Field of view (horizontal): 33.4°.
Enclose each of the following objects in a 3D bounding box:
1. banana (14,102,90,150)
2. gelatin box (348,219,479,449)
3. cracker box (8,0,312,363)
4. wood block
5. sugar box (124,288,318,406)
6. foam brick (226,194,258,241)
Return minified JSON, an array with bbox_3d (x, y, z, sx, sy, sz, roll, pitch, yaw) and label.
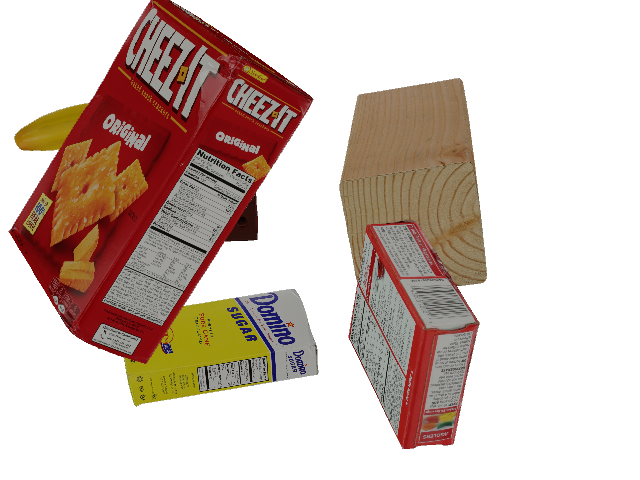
[{"bbox_3d":[-0.171,-0.093,0.930,0.198,0.037,0.069,12,48,19],"label":"banana"},{"bbox_3d":[0.043,0.043,0.516,0.030,0.073,0.089,-4,34,-15],"label":"gelatin box"},{"bbox_3d":[-0.120,-0.049,0.744,0.072,0.214,0.164,26,10,-38],"label":"cracker box"},{"bbox_3d":[0.072,-0.047,0.804,0.091,0.090,0.206,-7,23,9],"label":"wood block"},{"bbox_3d":[-0.097,0.099,1.013,0.176,0.048,0.093,-11,36,-8],"label":"sugar box"},{"bbox_3d":[-0.115,-0.033,1.285,0.078,0.053,0.051,-2,28,0],"label":"foam brick"}]
